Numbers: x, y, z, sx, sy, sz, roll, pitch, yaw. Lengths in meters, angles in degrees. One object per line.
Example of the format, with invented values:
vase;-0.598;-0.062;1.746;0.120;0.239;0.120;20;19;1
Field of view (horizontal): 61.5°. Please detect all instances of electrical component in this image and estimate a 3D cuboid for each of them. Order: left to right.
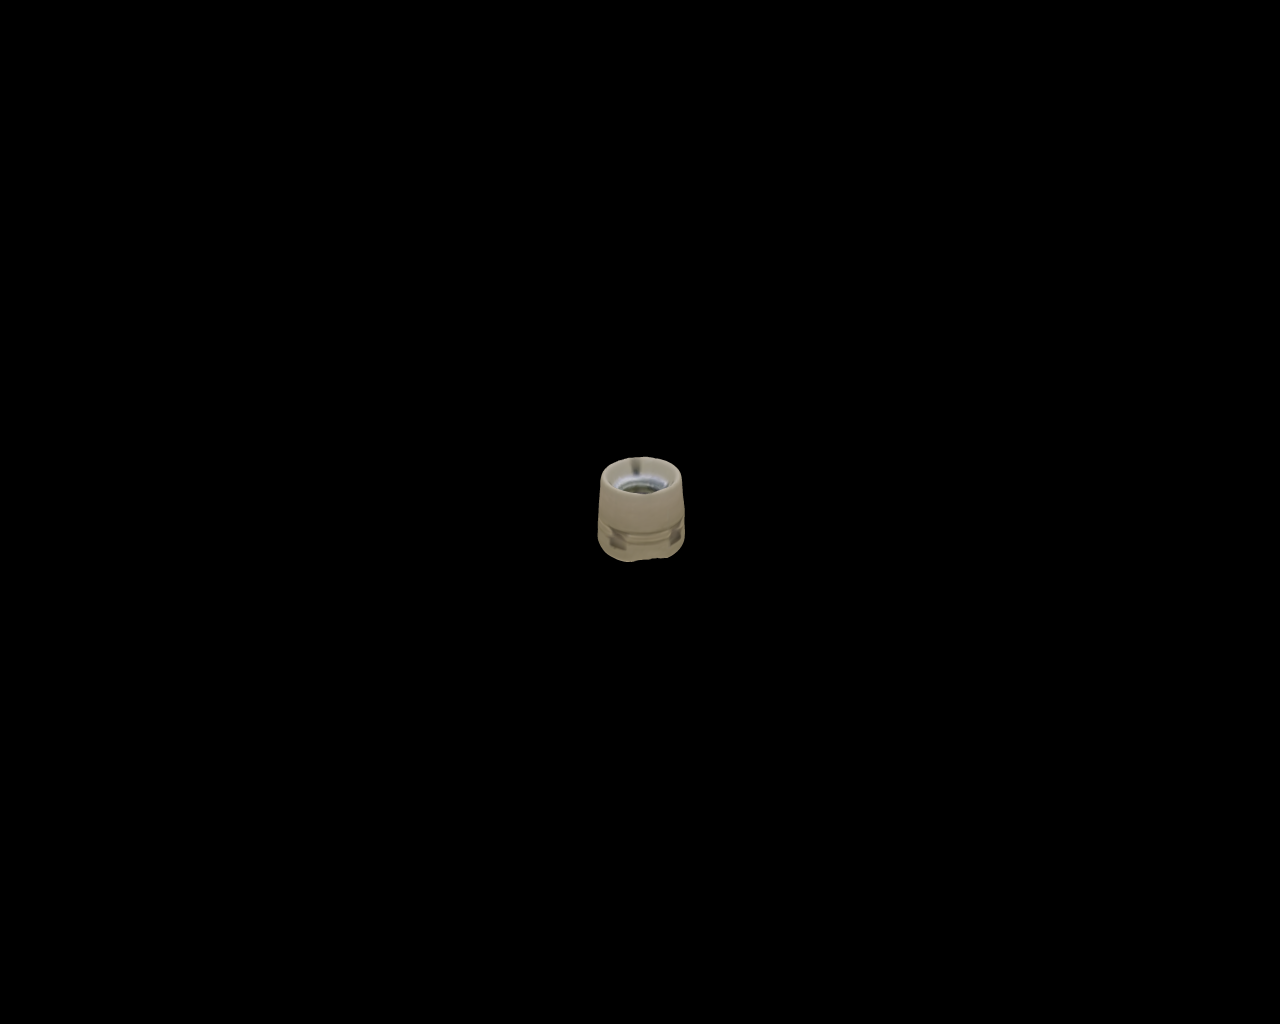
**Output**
electrical component;0.001;-0.003;0.650;0.055;0.047;0.055;0;31;0
